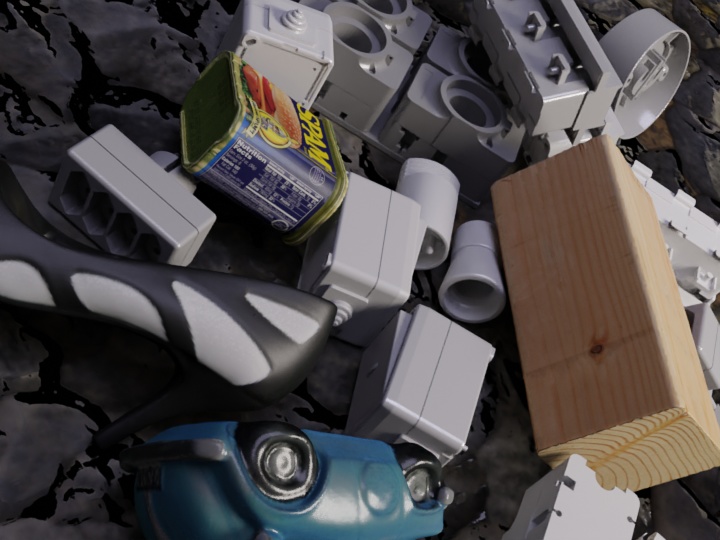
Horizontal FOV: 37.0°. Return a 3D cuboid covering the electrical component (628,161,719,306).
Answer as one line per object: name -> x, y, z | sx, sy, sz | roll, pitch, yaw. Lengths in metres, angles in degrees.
electrical component -> 0.225, -0.025, 0.815 | 0.121, 0.063, 0.078 | 33, 45, -5

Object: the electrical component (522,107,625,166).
electrical component -> 0.163, -0.102, 0.835 | 0.064, 0.081, 0.042 | -12, 60, -12

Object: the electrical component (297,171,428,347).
electrical component -> 0.000, 0.000, 0.656 | 0.061, 0.061, 0.096 | 23, 47, -14

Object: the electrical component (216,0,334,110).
electrical component -> -0.058, -0.139, 0.707 | 0.062, 0.096, 0.061 | 16, 45, -20

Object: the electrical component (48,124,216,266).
electrical component -> -0.121, -0.045, 0.627 | 0.083, 0.047, 0.075 | 41, 45, 3

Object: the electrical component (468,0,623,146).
electrical component -> 0.128, -0.158, 0.771 | 0.063, 0.078, 0.121 | -14, 62, -14

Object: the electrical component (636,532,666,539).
electrical component -> 0.179, 0.193, 0.628 | 0.064, 0.042, 0.081 | 40, 44, 7

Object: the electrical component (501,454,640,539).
electrical component -> 0.113, 0.159, 0.603 | 0.050, 0.055, 0.089 | 35, 45, -3

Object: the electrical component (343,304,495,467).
electrical component -> 0.028, 0.076, 0.613 | 0.061, 0.061, 0.096 | 31, 45, -7

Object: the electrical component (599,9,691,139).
electrical component -> 0.236, -0.169, 0.916 | 0.099, 0.099, 0.064 | -19, 61, -40

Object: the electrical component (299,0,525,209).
electrical component -> 0.035, -0.143, 0.793 | 0.186, 0.060, 0.105 | 31, 45, -7

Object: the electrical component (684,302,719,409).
electrical component -> 0.220, 0.071, 0.740 | 0.076, 0.066, 0.047 | 55, 39, -25

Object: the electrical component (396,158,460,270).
electrical component -> 0.044, -0.044, 0.732 | 0.043, 0.043, 0.081 | 26, 46, -12

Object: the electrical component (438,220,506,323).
electrical component -> 0.078, -0.002, 0.722 | 0.044, 0.044, 0.065 | 26, 42, -12
